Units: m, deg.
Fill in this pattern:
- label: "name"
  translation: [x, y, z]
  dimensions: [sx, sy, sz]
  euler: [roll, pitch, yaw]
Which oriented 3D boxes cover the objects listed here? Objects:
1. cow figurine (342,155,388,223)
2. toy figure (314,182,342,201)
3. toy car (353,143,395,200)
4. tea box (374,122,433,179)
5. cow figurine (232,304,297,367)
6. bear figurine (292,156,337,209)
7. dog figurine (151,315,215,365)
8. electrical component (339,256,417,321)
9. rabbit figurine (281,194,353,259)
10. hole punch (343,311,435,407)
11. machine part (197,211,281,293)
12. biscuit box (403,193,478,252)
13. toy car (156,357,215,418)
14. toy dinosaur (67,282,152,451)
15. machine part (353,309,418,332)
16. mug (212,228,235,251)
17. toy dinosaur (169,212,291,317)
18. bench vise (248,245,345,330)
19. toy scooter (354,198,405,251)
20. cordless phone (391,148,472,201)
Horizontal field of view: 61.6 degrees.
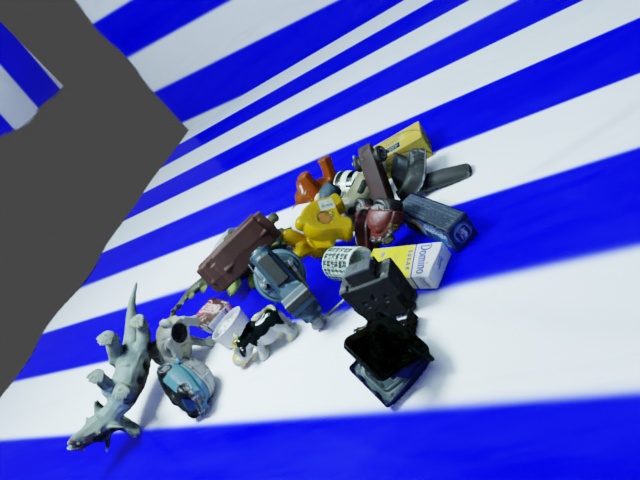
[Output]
- label: "cow figurine"
  translation: [0.110, -0.131, 1.357]
  dimensions: [0.086, 0.127, 0.195]
  euler: [4, 53, 49]
- label: "toy figure"
  translation: [0.001, -0.070, 1.358]
  dimensions: [0.154, 0.064, 0.058]
  euler: [-59, 7, 9]
- label: "toy car"
  translation: [0.142, -0.129, 1.268]
  dimensions: [0.053, 0.202, 0.089]
  euler: [-14, -6, -40]
- label: "tea box"
  translation: [0.210, -0.234, 1.444]
  dimensions: [0.170, 0.068, 0.098]
  euler: [-27, 30, 21]
- label: "cow figurine"
  translation: [-0.144, 0.216, 1.197]
  dimensions: [0.167, 0.098, 0.068]
  euler: [-36, 35, 8]
- label: "bear figurine"
  translation: [-0.025, -0.151, 1.532]
  dimensions: [0.120, 0.131, 0.196]
  euler: [-40, 20, -21]
- label: "dog figurine"
  translation: [-0.393, 0.259, 1.368]
  dimensions: [0.191, 0.172, 0.121]
  euler: [-9, 30, 34]
- label: "electrical component"
  translation: [0.106, 0.093, 1.030]
  dimensions: [0.115, 0.134, 0.058]
  euler: [-27, 30, 28]
- label: "rabbit figurine"
  translation: [-0.003, -0.004, 1.283]
  dimensions: [0.162, 0.173, 0.122]
  euler: [-24, 64, -15]
- label: "hole punch"
  translation: [0.114, 0.202, 0.910]
  dimensions: [0.116, 0.092, 0.142]
  euler: [-27, 39, -24]
- label: "machine part"
  translation: [-0.200, 0.028, 1.294]
  dimensions: [0.201, 0.087, 0.201]
  euler: [-48, 9, -17]
- label: "biscuit box"
  translation: [0.241, -0.041, 1.137]
  dimensions: [0.063, 0.059, 0.203]
  euler: [-42, 27, -6]
- label: "toy car"
  translation: [-0.294, 0.324, 1.223]
  dimensions: [0.103, 0.109, 0.162]
  euler: [-36, 31, -33]
- label: "toy dinosaur"
  translation: [-0.473, 0.319, 1.319]
  dimensions: [0.131, 0.192, 0.405]
  euler: [7, 49, 3]
- label: "machine part"
  translation: [0.119, 0.172, 1.005]
  dimensions: [0.139, 0.039, 0.084]
  euler: [-27, 22, 26]
- label: "mug"
  translation: [-0.290, 0.017, 1.680]
  dimensions: [0.107, 0.080, 0.110]
  euler: [-39, 31, 21]
- label: "toy dinosaur"
  translation: [-0.216, 0.059, 1.486]
  dimensions: [0.471, 0.105, 0.199]
  euler: [-33, 29, 3]
- label: "bench vise"
  translation: [-0.062, 0.105, 1.211]
  dimensions: [0.129, 0.224, 0.240]
  euler: [-53, -3, -4]
- label: "toy scooter"
  translation: [0.123, -0.027, 1.199]
  dimensions: [0.184, 0.075, 0.135]
  euler: [-171, 87, -67]
- label: "cordless phone"
  translation: [0.270, -0.172, 1.295]
  dimensions: [0.184, 0.088, 0.147]
  euler: [-13, 36, 22]
